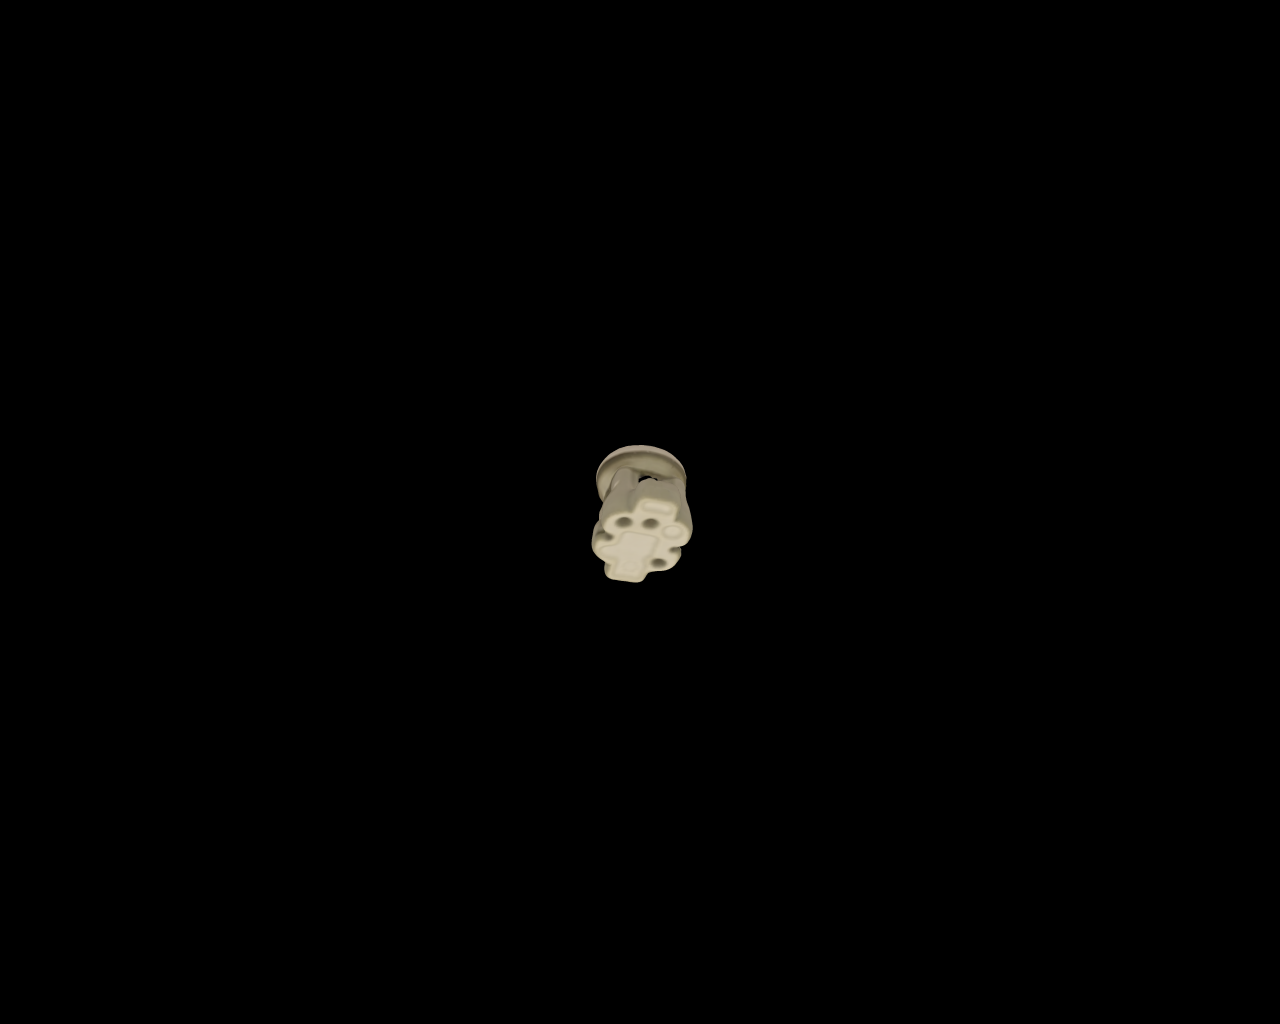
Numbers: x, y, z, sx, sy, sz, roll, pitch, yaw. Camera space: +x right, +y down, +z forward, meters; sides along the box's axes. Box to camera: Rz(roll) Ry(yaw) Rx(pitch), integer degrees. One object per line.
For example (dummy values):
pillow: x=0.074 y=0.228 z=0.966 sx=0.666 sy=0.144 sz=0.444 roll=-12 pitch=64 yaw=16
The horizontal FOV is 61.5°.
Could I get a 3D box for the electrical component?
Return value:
electrical component: x=0.001 y=-0.003 z=0.650 sx=0.058 sy=0.057 sz=0.078 roll=11 pitch=-43 yaw=-12
